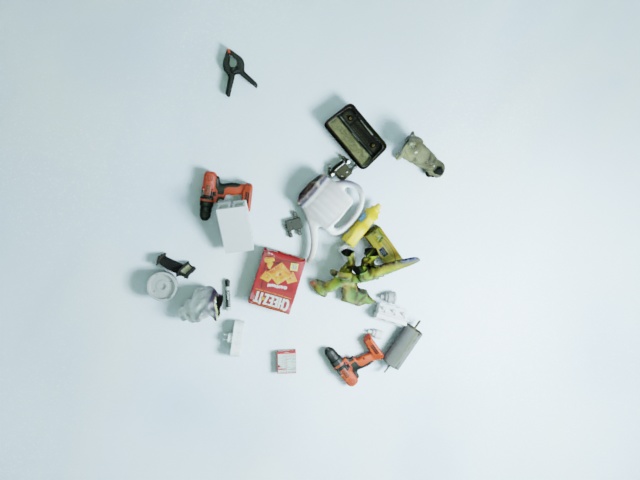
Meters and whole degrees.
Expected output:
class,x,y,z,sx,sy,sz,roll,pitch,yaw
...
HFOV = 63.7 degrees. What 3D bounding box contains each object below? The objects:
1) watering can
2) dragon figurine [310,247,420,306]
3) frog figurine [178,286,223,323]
class,x,y,z,sx,sy,sz,roll,pitch,yaw
watering can,0.006,-0.096,1.913,0.224,0.104,0.347,42,94,-5
dragon figurine,0.162,0.154,1.921,0.410,0.125,0.237,0,135,6
frog figurine,-0.449,0.237,1.893,0.159,0.120,0.140,-3,62,4
